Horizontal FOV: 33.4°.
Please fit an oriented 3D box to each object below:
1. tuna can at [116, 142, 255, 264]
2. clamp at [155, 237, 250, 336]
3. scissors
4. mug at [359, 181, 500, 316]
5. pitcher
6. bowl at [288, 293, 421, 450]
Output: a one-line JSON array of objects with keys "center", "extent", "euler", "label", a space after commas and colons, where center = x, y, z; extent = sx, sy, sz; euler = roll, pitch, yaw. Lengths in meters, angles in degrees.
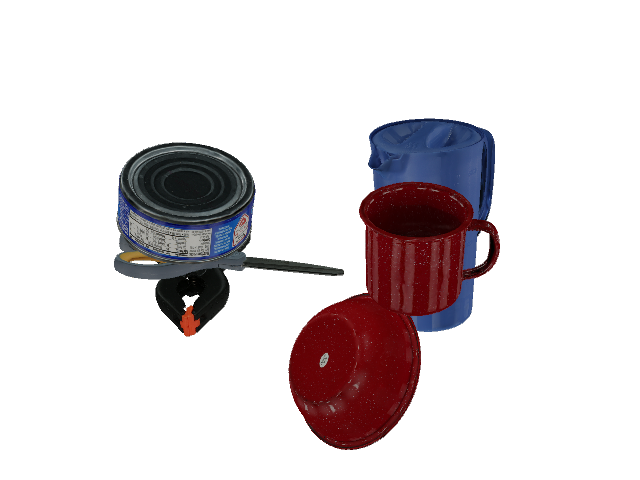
[{"center": [-0.084, -0.025, 0.669], "extent": [0.086, 0.034, 0.086], "euler": [6, 39, -5], "label": "tuna can"}, {"center": [-0.129, 0.036, 1.167], "extent": [0.120, 0.039, 0.171], "euler": [-13, 40, -3], "label": "clamp"}, {"center": [-0.089, 0.022, 0.920], "extent": [0.202, 0.016, 0.096], "euler": [12, 22, 16], "label": "scissors"}, {"center": [0.091, 0.008, 0.889], "extent": [0.117, 0.081, 0.093], "euler": [-2, 33, -1], "label": "mug"}, {"center": [0.137, -0.021, 1.288], "extent": [0.149, 0.243, 0.145], "euler": [0, 24, 7], "label": "pitcher"}, {"center": [0.020, 0.123, 1.059], "extent": [0.162, 0.162, 0.055], "euler": [0, -17, 45], "label": "bowl"}]
